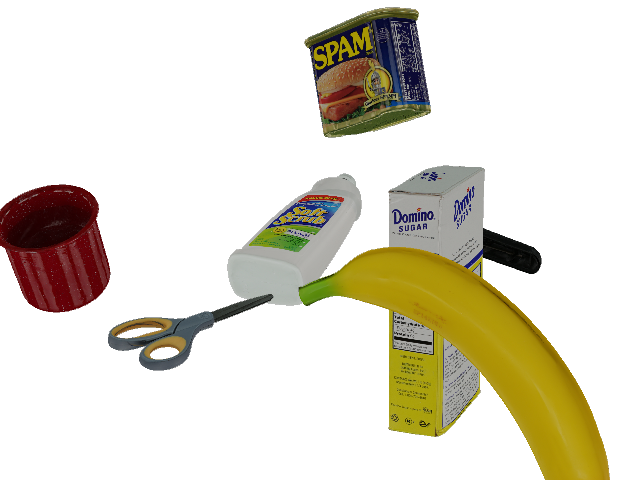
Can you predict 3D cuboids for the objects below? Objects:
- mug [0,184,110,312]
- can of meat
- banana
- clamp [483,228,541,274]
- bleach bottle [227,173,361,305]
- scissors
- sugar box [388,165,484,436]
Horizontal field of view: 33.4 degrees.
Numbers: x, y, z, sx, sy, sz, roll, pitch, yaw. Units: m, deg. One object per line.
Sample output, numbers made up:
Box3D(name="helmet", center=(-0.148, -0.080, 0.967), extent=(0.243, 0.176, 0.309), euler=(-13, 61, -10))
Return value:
Box3D(name="mug", center=(-0.238, 0.002, 0.963), extent=(0.093, 0.081, 0.117), euler=(-11, 41, -5))
Box3D(name="can of meat", center=(0.039, -0.136, 0.884), extent=(0.057, 0.084, 0.102), euler=(-7, -4, -43))
Box3D(name="banana", center=(0.083, 0.062, 0.552), extent=(0.198, 0.070, 0.037), euler=(39, 21, 13))
Box3D(name="clamp", center=(0.132, -0.004, 1.013), extent=(0.120, 0.039, 0.171), euler=(-3, 33, -8))
Box3D(name="bleach bottle", center=(-0.018, -0.015, 1.340), extent=(0.103, 0.068, 0.250), euler=(9, 34, 20))
Box3D(name="scissors", center=(-0.124, 0.097, 1.139), extent=(0.201, 0.016, 0.096), euler=(-9, 31, -25))
Box3D(name="sugar box", center=(0.082, 0.041, 0.759), extent=(0.048, 0.176, 0.093), euler=(4, 16, 26))
